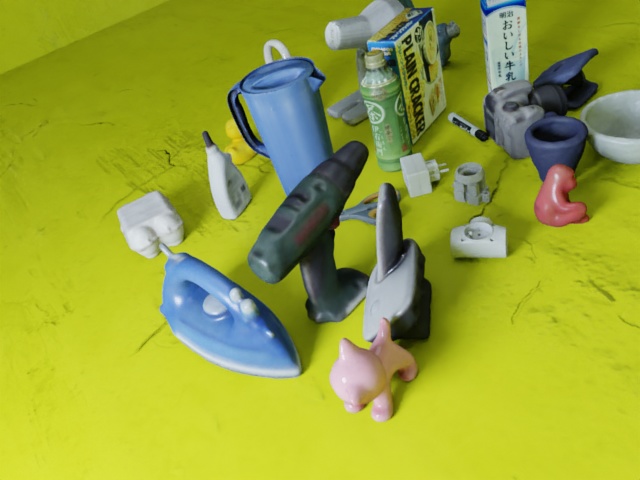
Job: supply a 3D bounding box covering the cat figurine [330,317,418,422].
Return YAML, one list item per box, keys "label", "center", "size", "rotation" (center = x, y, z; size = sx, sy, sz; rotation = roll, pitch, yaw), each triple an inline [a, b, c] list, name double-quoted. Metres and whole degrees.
- label: "cat figurine"
  center: [0.056, 0.148, 0.664]
  size: [0.067, 0.118, 0.128]
  rotation: [10, 45, 32]

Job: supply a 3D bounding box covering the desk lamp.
- label: "desk lamp"
  center: [0.100, -0.395, 1.250]
  size: [0.203, 0.214, 0.117]
  rotation: [-34, 40, -20]

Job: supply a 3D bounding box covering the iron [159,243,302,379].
- label: "iron"
  center: [-0.132, 0.090, 0.794]
  size: [0.257, 0.142, 0.119]
  rotation: [21, 52, 40]

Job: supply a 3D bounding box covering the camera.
- label: "camera"
  center: [0.375, -0.233, 1.026]
  size: [0.137, 0.101, 0.143]
  rotation: [-17, 37, 1]

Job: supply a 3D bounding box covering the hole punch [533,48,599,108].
- label: "hole punch"
  center: [0.468, -0.313, 1.098]
  size: [0.100, 0.091, 0.109]
  rotation: [21, 52, 40]

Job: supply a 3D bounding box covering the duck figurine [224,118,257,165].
- label: "duck figurine"
  center: [-0.181, -0.223, 1.254]
  size: [0.077, 0.086, 0.104]
  rotation: [-1, 40, 21]

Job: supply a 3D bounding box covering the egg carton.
- label: "egg carton"
  center: [-0.321, -0.032, 1.084]
  size: [0.107, 0.069, 0.149]
  rotation: [-30, 39, -15]

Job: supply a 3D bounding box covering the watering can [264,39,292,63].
- label: "watering can"
  center: [-0.082, -0.349, 1.283]
  size: [0.100, 0.194, 0.173]
  rotation: [10, 45, 32]

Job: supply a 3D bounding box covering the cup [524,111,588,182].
- label: "cup"
  center: [0.376, -0.144, 0.919]
  size: [0.091, 0.095, 0.118]
  rotation: [-6, 39, 16]

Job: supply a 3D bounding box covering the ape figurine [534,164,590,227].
- label: "ape figurine"
  center: [0.352, -0.069, 0.837]
  size: [0.076, 0.092, 0.078]
  rotation: [-6, 39, 16]

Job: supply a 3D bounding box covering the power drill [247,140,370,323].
- label: "power drill"
  center: [0.007, 0.003, 0.791]
  size: [0.075, 0.209, 0.230]
  rotation: [19, 51, 39]

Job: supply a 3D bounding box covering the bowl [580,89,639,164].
- label: "bowl"
  center: [0.504, -0.171, 0.917]
  size: [0.167, 0.075, 0.167]
  rotation: [-11, 38, 9]

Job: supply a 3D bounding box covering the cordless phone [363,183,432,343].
- label: "cordless phone"
  center: [0.088, 0.032, 0.741]
  size: [0.094, 0.185, 0.147]
  rotation: [-8, 38, 13]

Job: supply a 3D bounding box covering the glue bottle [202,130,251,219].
- label: "glue bottle"
  center: [-0.180, -0.126, 1.059]
  size: [0.037, 0.173, 0.078]
  rotation: [5, 43, 27]

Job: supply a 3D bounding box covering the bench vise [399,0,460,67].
- label: "bench vise"
  center: [0.219, -0.513, 1.344]
  size: [0.207, 0.220, 0.121]
  rotation: [-6, 39, 15]
